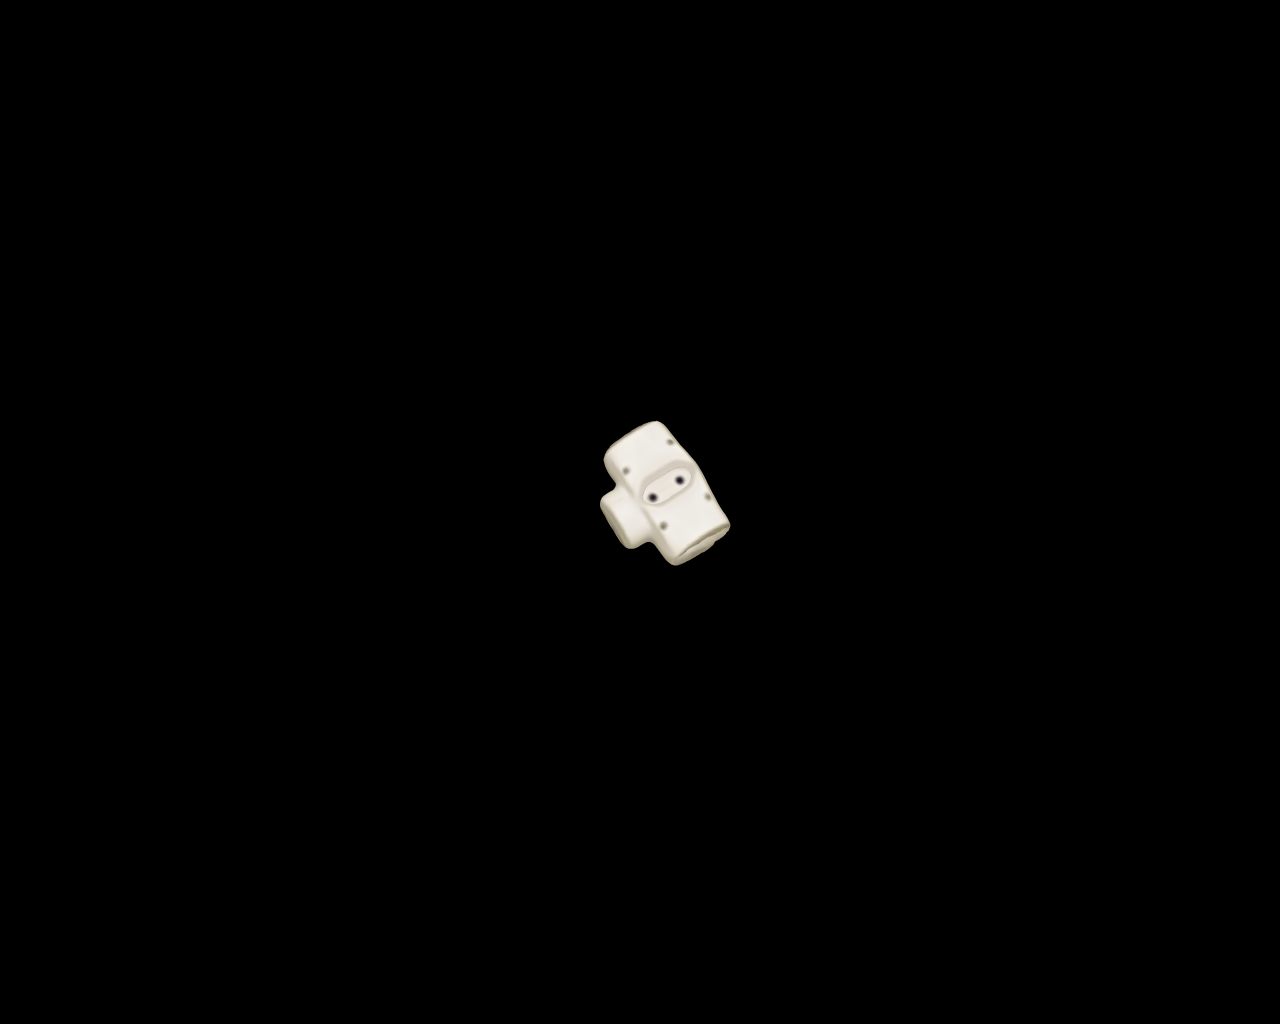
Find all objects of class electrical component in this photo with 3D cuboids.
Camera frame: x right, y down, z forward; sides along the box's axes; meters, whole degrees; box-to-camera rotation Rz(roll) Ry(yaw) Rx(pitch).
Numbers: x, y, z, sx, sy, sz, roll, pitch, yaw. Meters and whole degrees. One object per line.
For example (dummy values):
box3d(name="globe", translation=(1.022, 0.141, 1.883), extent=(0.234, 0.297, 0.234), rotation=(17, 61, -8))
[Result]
box3d(name="electrical component", translation=(0.001, -0.003, 0.650), extent=(0.079, 0.077, 0.043), rotation=(-31, -11, -7))
